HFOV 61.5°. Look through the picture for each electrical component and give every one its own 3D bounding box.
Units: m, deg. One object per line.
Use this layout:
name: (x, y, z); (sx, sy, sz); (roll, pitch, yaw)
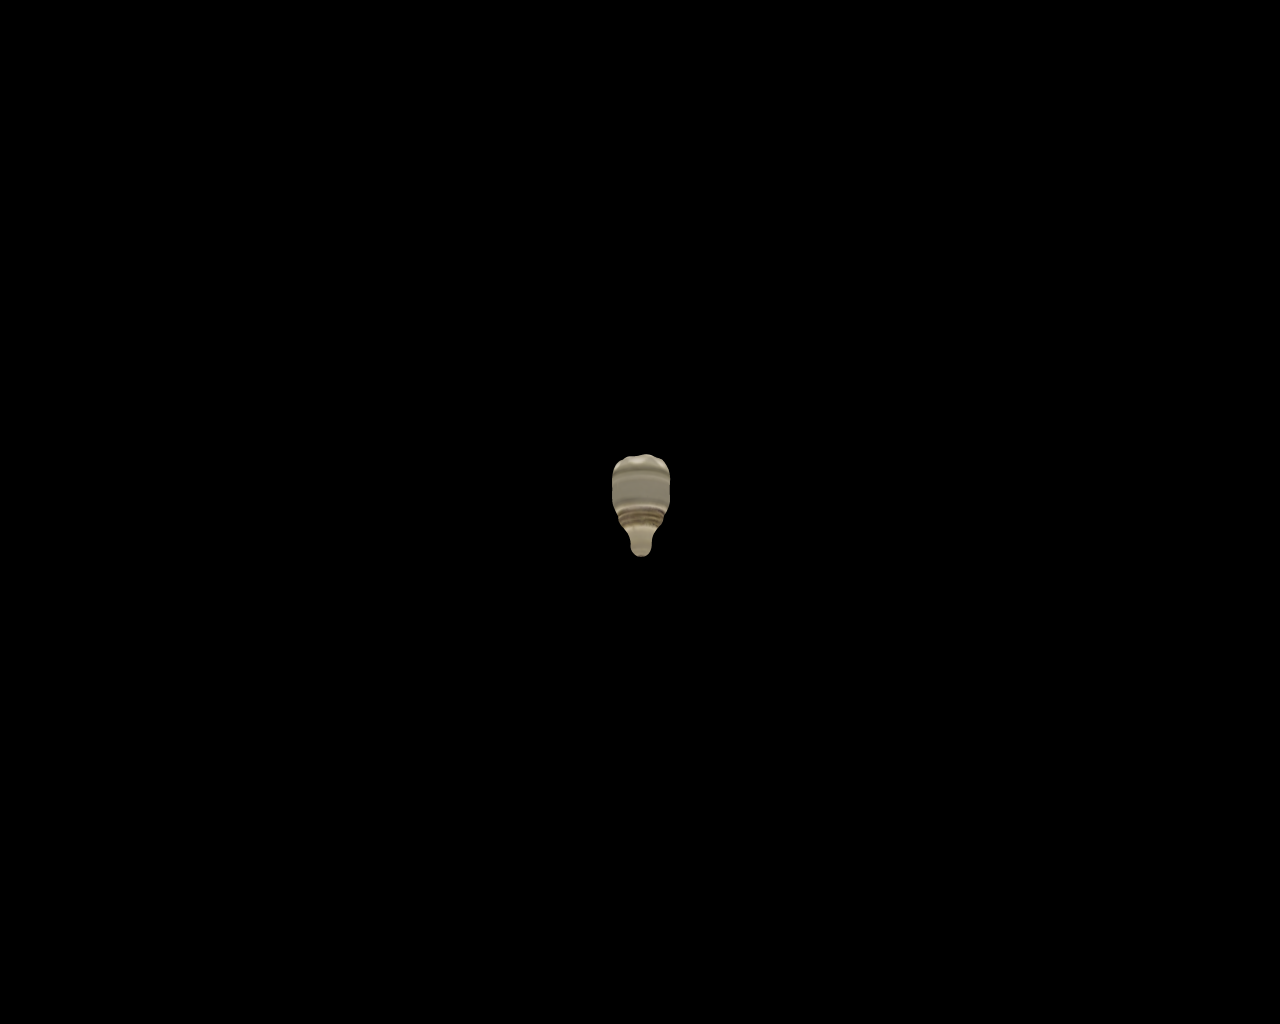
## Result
electrical component: (0.001, -0.003, 0.650); (0.035, 0.061, 0.035); (0, -14, 0)
